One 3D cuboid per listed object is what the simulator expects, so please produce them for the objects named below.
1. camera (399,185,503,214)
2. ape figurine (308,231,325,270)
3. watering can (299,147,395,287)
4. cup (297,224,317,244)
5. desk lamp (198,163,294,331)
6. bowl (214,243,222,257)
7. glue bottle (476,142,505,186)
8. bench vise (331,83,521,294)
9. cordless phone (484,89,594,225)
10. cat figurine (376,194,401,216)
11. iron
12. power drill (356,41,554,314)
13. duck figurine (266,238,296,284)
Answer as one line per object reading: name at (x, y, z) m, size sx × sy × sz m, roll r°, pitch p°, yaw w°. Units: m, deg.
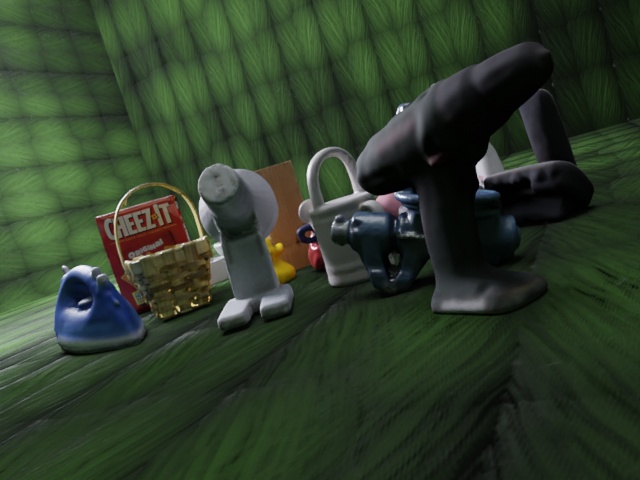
camera at (0.205, -0.047, 0.876) m, size 0.143 × 0.101 × 0.136 m, roll -18°, pitch 6°, yaw -8°
ape figurine at (0.009, 0.004, 1.011) m, size 0.078 × 0.092 × 0.076 m, roll -22°, pitch 8°, yaw -41°
watering can at (0.029, -0.037, 0.836) m, size 0.172 × 0.194 × 0.101 m, roll -13°, pitch 7°, yaw 35°
cup at (0.027, 0.004, 0.943) m, size 0.118 × 0.095 × 0.091 m, roll -18°, pitch 6°, yaw -12°
desk lamp at (-0.110, -0.003, 0.817) m, size 0.118 × 0.213 × 0.203 m, roll -17°, pitch 6°, yaw -1°
bowl at (-0.186, 0.022, 1.490) m, size 0.167 × 0.075 × 0.167 m, roll -17°, pitch 6°, yaw 2°
glue bottle at (0.289, -0.122, 0.981) m, size 0.037 × 0.173 × 0.078 m, roll -17°, pitch 6°, yaw -1°
bench vise at (0.108, -0.057, 0.664) m, size 0.207 × 0.220 × 0.121 m, roll -18°, pitch 6°, yaw -5°
cordless phone at (0.308, -0.120, 0.849) m, size 0.094 × 0.185 × 0.147 m, roll -23°, pitch 8°, yaw -41°
cat figurine at (0.151, -0.051, 0.991) m, size 0.127 × 0.118 × 0.067 m, roll -17°, pitch 6°, yaw 4°
iron at (-0.367, 0.101, 0.942) m, size 0.119 × 0.141 × 0.257 m, roll -22°, pitch 8°, yaw -39°
power drill at (0.130, -0.042, 0.521) m, size 0.076 × 0.208 × 0.228 m, roll -21°, pitch 7°, yaw -35°
duck figurine at (-0.098, 0.040, 1.005) m, size 0.105 × 0.086 × 0.077 m, roll -22°, pitch 8°, yaw -39°
